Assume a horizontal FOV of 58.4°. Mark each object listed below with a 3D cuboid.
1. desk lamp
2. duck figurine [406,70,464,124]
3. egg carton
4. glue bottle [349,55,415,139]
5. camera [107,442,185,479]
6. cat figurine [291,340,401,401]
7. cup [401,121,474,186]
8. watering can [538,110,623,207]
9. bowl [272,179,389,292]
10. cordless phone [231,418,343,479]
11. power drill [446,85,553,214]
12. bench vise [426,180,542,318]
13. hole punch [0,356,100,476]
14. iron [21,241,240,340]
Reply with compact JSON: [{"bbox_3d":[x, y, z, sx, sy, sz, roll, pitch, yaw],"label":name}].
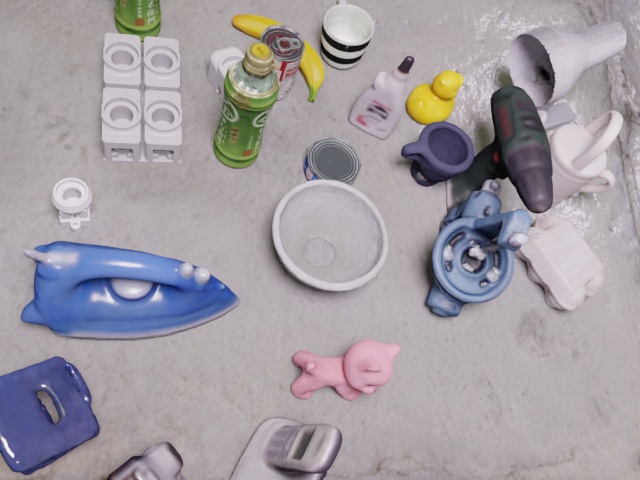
[{"bbox_3d":[0.399,-0.280,0.977,0.204,0.213,0.118,-19,74,-23],"label":"desk lamp"},{"bbox_3d":[0.202,-0.251,0.976,0.105,0.086,0.077,-31,79,-26],"label":"duck figurine"},{"bbox_3d":[0.379,0.034,0.914,0.107,0.069,0.150,-28,78,-25],"label":"egg carton"},{"bbox_3d":[0.105,-0.226,0.886,0.078,0.173,0.037,23,62,-6],"label":"glue bottle"},{"bbox_3d":[-0.184,0.307,0.604,0.143,0.100,0.137,-37,81,-27],"label":"camera"},{"bbox_3d":[0.036,0.162,0.726,0.128,0.117,0.067,3,66,-15],"label":"cat figurine"},{"bbox_3d":[0.171,-0.126,0.906,0.118,0.095,0.091,-5,69,-19],"label":"cup"},{"bbox_3d":[0.404,-0.140,0.928,0.173,0.194,0.101,15,64,-10],"label":"watering can"},{"bbox_3d":[0.007,0.003,0.811,0.168,0.074,0.167,7,65,-14],"label":"bowl"},{"bbox_3d":[-0.039,0.264,0.620,0.094,0.185,0.148,27,62,-4],"label":"cordless phone"},{"bbox_3d":[0.271,-0.105,0.863,0.076,0.208,0.229,9,65,-13],"label":"power drill"},{"bbox_3d":[0.221,-0.013,0.801,0.122,0.219,0.207,9,65,-13],"label":"bench vise"},{"bbox_3d":[-0.304,0.186,0.626,0.101,0.091,0.108,-28,77,-25],"label":"hole punch"},{"bbox_3d":[-0.216,0.047,0.685,0.259,0.141,0.118,4,66,-15],"label":"iron"}]
